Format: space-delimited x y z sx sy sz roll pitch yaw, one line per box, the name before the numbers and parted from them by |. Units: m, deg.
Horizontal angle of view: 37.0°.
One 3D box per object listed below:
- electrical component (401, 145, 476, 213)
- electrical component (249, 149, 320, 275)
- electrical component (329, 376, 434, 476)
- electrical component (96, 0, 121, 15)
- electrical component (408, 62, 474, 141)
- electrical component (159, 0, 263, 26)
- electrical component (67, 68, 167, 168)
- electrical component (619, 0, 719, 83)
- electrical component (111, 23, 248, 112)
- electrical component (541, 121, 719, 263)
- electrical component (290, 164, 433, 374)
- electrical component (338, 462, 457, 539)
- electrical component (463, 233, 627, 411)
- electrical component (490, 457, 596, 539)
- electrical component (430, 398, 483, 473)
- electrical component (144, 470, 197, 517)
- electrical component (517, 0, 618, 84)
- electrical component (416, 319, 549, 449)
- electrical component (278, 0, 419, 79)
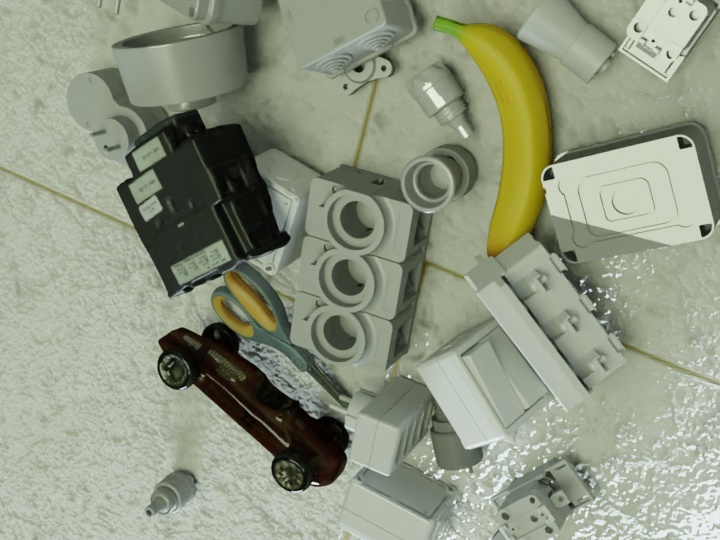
electrical component | 0.062 -0.072 0.837 0.045 0.055 0.045 9 110 24
electrical component | -0.073 -0.046 0.914 0.062 0.061 0.096 32 125 16
electrical component | 0.012 0.124 0.911 0.076 0.083 0.047 19 114 20
electrical component | -0.210 -0.259 0.917 0.077 0.044 0.079 24 116 18
electrical component | 0.066 -0.127 0.830 0.035 0.035 0.061 -34 93 31
electrical component | -0.128 -0.245 0.849 0.113 0.057 0.078 37 122 40
electrical component | -0.208 -0.118 0.945 0.138 0.074 0.052 45 120 6
electrical component | 0.212 -0.170 0.726 0.042 0.064 0.081 37 119 12
electrical component | -0.143 -0.164 0.882 0.108 0.108 0.060 1 113 26
electrical component | 0.197 -0.056 0.775 0.113 0.057 0.078 -12 101 29
electrical component | 0.000 0.000 0.889 0.089 0.062 0.150 18 114 20
electrical component | 0.038 0.213 0.941 0.096 0.062 0.061 25 116 17
electrical component | 0.142 0.037 0.811 0.063 0.078 0.121 -37 108 4
electrical component | 0.145 0.193 0.880 0.081 0.064 0.042 -37 87 31
electrical component | 0.079 0.132 0.906 0.040 0.040 0.078 -6 103 28
electrical component | -0.189 0.223 1.056 0.035 0.061 0.035 9 110 24
electrical component | 0.152 -0.165 0.772 0.065 0.044 0.044 39 119 5
electrical component | 0.104 0.096 0.859 0.096 0.062 0.061 58 143 -1
electrical component | -0.014 -0.205 0.824 0.100 0.048 0.099 -22 82 30
